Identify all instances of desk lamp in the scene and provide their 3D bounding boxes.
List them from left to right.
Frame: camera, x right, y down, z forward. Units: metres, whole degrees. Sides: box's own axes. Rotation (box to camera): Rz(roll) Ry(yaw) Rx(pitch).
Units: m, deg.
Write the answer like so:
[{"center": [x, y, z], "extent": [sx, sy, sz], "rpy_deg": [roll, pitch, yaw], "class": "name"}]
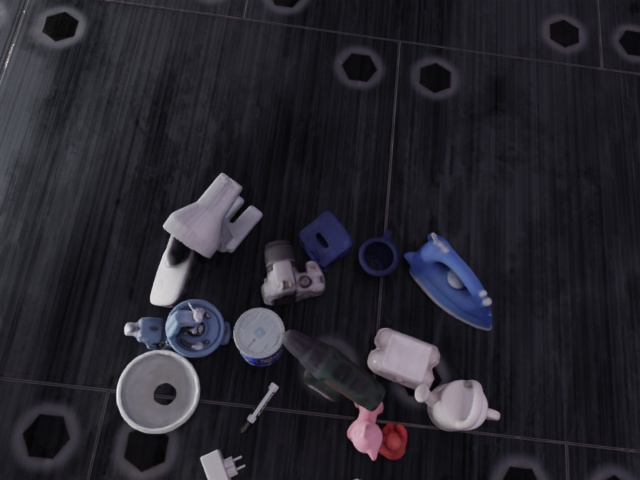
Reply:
[{"center": [-0.229, -0.047, 1.250], "extent": [0.118, 0.213, 0.203], "rpy_deg": [35, 72, 8], "class": "desk lamp"}]

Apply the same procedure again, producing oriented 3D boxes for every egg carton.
[{"center": [0.183, 0.262, 1.252], "extent": [0.150, 0.069, 0.107], "rpy_deg": [19, 71, 2], "class": "egg carton"}]

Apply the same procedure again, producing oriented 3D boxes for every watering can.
[{"center": [0.281, 0.338, 1.168], "extent": [0.173, 0.194, 0.101], "rpy_deg": [-5, 71, -6], "class": "watering can"}]

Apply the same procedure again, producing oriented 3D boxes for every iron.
[{"center": [0.313, 0.091, 1.283], "extent": [0.119, 0.141, 0.258], "rpy_deg": [-39, 78, -15], "class": "iron"}]

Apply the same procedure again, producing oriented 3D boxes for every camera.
[{"center": [-0.068, 0.065, 1.284], "extent": [0.143, 0.101, 0.137], "rpy_deg": [-10, 72, -8], "class": "camera"}]

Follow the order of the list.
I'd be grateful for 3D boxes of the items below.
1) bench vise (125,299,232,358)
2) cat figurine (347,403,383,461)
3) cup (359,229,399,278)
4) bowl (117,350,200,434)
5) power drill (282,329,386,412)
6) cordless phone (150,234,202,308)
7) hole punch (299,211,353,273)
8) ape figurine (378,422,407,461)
[{"center": [-0.290, 0.187, 1.161], "extent": [0.207, 0.220, 0.121], "rpy_deg": [-17, 73, -10], "class": "bench vise"}, {"center": [0.099, 0.383, 1.179], "extent": [0.067, 0.118, 0.128], "rpy_deg": [13, 71, 1], "class": "cat figurine"}, {"center": [0.133, 0.038, 1.312], "extent": [0.091, 0.095, 0.118], "rpy_deg": [22, 71, 3], "class": "cup"}, {"center": [-0.329, 0.317, 1.190], "extent": [0.167, 0.075, 0.167], "rpy_deg": [1, 71, -4], "class": "bowl"}, {"center": [0.019, 0.268, 1.164], "extent": [0.229, 0.208, 0.076], "rpy_deg": [31, 72, 6], "class": "power drill"}, {"center": [-0.318, 0.062, 1.220], "extent": [0.094, 0.185, 0.147], "rpy_deg": [10, 71, -1], "class": "cordless phone"}, {"center": [0.012, 0.005, 1.316], "extent": [0.101, 0.091, 0.108], "rpy_deg": [-34, 77, -14], "class": "hole punch"}, {"center": [0.149, 0.418, 1.184], "extent": [0.078, 0.092, 0.076], "rpy_deg": [-12, 72, -8], "class": "ape figurine"}]
